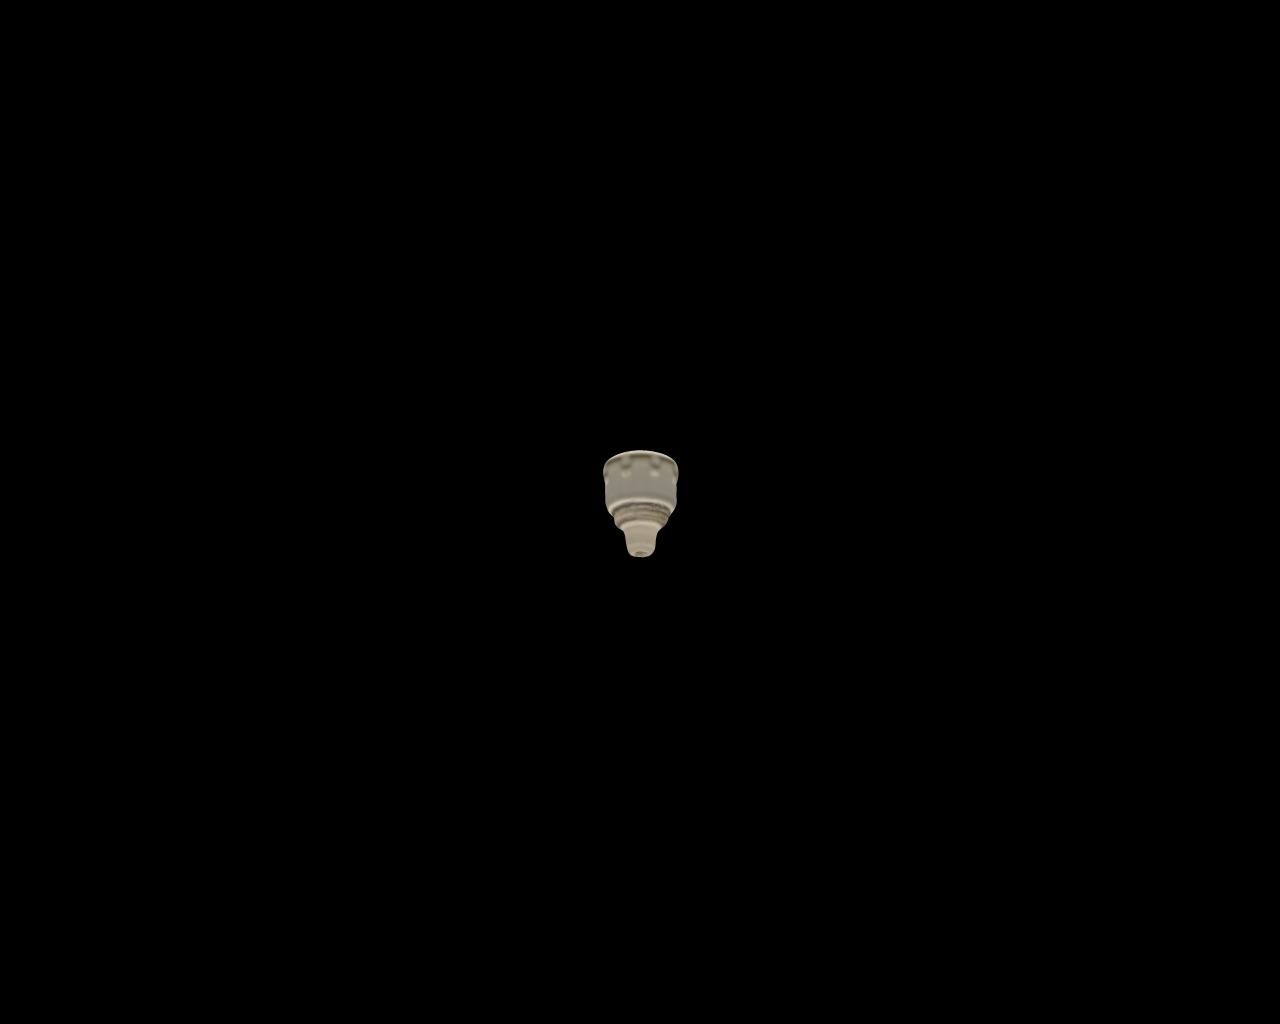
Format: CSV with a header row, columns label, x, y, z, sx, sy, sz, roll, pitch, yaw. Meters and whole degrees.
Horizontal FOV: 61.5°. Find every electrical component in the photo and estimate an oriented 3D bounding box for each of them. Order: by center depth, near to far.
label,x,y,z,sx,sy,sz,roll,pitch,yaw
electrical component,0.001,-0.003,0.650,0.048,0.062,0.048,0,-20,0
